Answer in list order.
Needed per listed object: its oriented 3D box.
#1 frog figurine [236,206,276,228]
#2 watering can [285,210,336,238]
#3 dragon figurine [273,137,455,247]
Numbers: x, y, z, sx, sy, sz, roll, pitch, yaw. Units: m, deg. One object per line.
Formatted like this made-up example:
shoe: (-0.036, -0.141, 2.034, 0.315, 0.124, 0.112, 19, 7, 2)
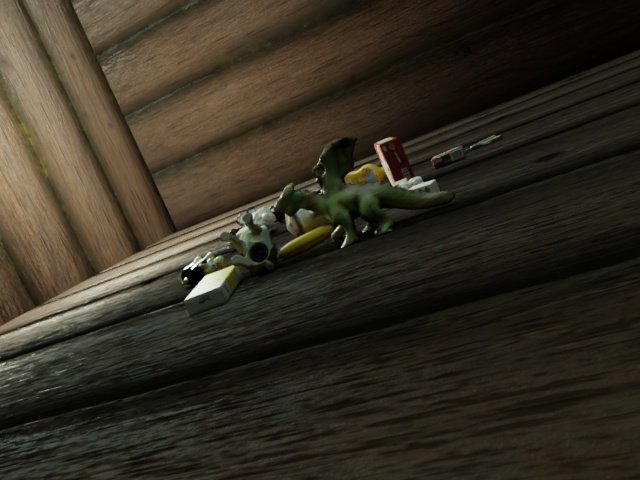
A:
frog figurine: (-0.216, -0.065, 1.909, 0.159, 0.122, 0.138, 5, 10, 36)
watering can: (0.005, -0.076, 1.516, 0.225, 0.104, 0.346, -25, -3, -5)
dragon figurine: (0.083, -0.126, 1.215, 0.408, 0.242, 0.123, -22, 3, 15)
